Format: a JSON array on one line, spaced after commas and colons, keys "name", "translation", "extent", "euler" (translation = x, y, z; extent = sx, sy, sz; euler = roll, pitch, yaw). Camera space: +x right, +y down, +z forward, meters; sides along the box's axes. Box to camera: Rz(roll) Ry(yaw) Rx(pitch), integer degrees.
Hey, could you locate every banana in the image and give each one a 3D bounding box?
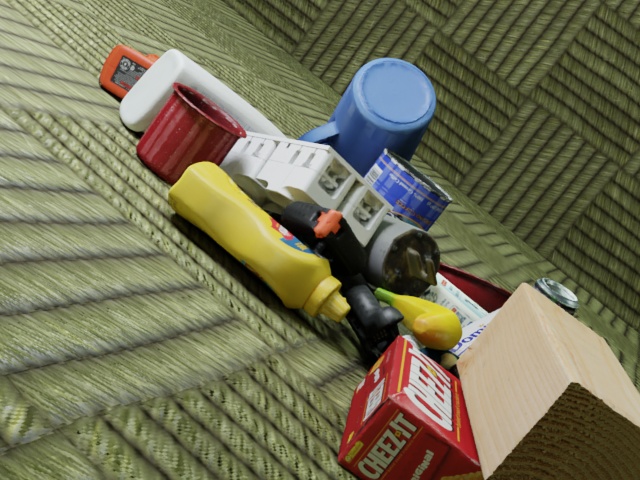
[{"name": "banana", "translation": [0.098, 0.079, 0.994], "extent": [0.069, 0.037, 0.198], "euler": [12, 2, -9]}]

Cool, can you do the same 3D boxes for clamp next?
[{"name": "clamp", "translation": [-0.007, 0.001, 1.054], "extent": [0.164, 0.036, 0.210], "euler": [36, -12, 11]}, {"name": "clamp", "translation": [0.053, 0.081, 0.967], "extent": [0.172, 0.039, 0.120], "euler": [-131, -157, -56]}]

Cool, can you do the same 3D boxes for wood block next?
[{"name": "wood block", "translation": [0.167, 0.118, 0.762], "extent": [0.090, 0.091, 0.206], "euler": [35, 13, -7]}]

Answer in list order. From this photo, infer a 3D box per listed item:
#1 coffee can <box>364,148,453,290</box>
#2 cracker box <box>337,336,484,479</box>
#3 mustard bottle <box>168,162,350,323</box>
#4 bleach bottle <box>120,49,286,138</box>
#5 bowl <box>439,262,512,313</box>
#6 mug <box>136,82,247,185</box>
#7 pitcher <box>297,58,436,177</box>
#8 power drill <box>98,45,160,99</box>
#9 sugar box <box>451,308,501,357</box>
[{"name": "coffee can", "translation": [0.077, -0.024, 1.286], "extent": [0.102, 0.140, 0.103], "euler": [36, 11, -9]}, {"name": "cracker box", "translation": [0.124, 0.176, 0.811], "extent": [0.213, 0.072, 0.164], "euler": [37, 12, -1]}, {"name": "mustard bottle", "translation": [-0.050, 0.008, 0.982], "extent": [0.192, 0.058, 0.096], "euler": [41, 1, 11]}, {"name": "bleach bottle", "translation": [-0.104, -0.109, 1.229], "extent": [0.250, 0.103, 0.068], "euler": [37, 13, -37]}, {"name": "bowl", "translation": [0.178, 0.078, 1.329], "extent": [0.162, 0.055, 0.162], "euler": [23, -7, 3]}, {"name": "mug", "translation": [-0.133, -0.103, 1.112], "extent": [0.093, 0.081, 0.117], "euler": [39, 12, 8]}, {"name": "pitcher", "translation": [0.054, -0.127, 1.388], "extent": [0.145, 0.149, 0.243], "euler": [35, -28, 4]}, {"name": "power drill", "translation": [-0.173, -0.178, 1.313], "extent": [0.184, 0.057, 0.187], "euler": [29, 7, 11]}, {"name": "sugar box", "translation": [0.184, 0.113, 1.016], "extent": [0.048, 0.093, 0.176], "euler": [68, -16, -14]}]
